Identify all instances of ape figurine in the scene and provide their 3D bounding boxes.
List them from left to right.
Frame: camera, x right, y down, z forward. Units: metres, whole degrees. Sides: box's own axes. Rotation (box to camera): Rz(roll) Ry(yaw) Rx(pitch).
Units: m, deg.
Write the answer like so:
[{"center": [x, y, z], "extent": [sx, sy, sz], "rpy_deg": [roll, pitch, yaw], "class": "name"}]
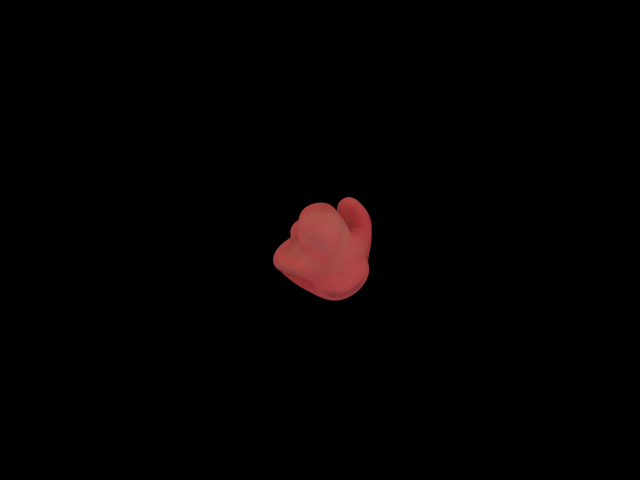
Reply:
[{"center": [0.004, 0.001, 0.400], "extent": [0.078, 0.092, 0.076], "rpy_deg": [-17, 74, -4], "class": "ape figurine"}]
